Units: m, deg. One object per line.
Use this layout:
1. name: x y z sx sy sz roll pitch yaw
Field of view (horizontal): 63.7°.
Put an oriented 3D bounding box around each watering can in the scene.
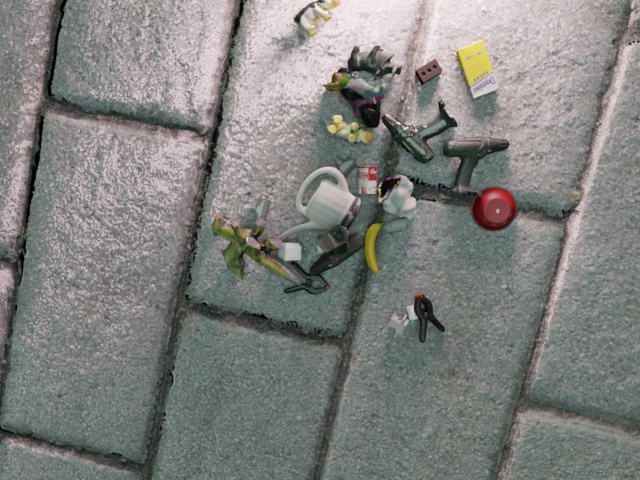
1. watering can: 0.006 -0.093 1.851 0.224 0.105 0.342 30 112 1

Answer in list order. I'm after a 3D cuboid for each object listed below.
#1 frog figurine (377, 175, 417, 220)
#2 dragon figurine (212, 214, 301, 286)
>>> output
1. frog figurine: 0.284 -0.150 1.823 0.158 0.124 0.137 34 89 -31
2. dragon figurine: -0.256 0.057 1.874 0.412 0.124 0.238 52 134 8
